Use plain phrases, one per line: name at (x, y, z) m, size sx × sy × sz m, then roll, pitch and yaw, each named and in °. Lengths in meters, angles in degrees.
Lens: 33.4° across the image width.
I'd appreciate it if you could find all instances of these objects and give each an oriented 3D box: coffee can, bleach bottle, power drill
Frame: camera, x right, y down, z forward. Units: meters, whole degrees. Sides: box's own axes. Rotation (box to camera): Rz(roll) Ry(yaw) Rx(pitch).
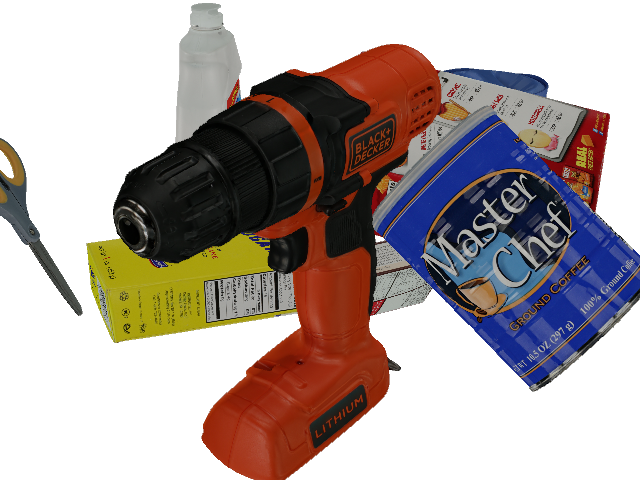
coffee can at (0.113, 0.004, 0.638) m, size 0.102 × 0.140 × 0.103 m, roll -43°, pitch -8°, yaw -8°
bleach bottle at (-0.108, -0.101, 1.037) m, size 0.068 × 0.251 × 0.102 m, roll 6°, pitch 26°, yaw 13°
power drill at (-0.015, 0.018, 0.482) m, size 0.057 × 0.188 × 0.184 m, roll 28°, pitch 40°, yaw 31°

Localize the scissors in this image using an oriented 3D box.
scissors at (-0.291, -0.023, 1.072) m, size 0.016 × 0.201 × 0.096 m, roll -25°, pitch 28°, yaw 25°

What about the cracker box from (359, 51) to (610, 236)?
cracker box at (0.109, -0.060, 0.841) m, size 0.214 × 0.072 × 0.164 m, roll 15°, pitch 40°, yaw 9°

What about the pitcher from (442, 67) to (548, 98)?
pitcher at (0.180, -0.067, 1.217) m, size 0.149 × 0.243 × 0.145 m, roll -9°, pitch 24°, yaw -22°

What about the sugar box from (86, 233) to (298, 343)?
sugar box at (-0.066, 0.021, 0.738) m, size 0.176 × 0.048 × 0.093 m, roll -11°, pitch 24°, yaw -17°

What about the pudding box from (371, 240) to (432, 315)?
pudding box at (0.065, 0.035, 1.048) m, size 0.113 × 0.039 × 0.090 m, roll -14°, pitch -29°, yaw -27°
